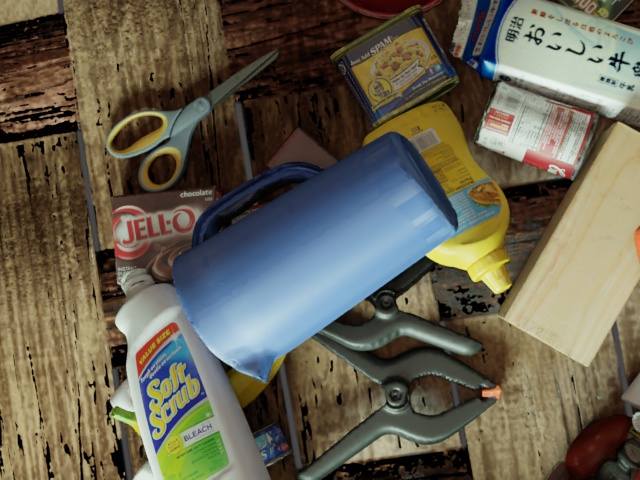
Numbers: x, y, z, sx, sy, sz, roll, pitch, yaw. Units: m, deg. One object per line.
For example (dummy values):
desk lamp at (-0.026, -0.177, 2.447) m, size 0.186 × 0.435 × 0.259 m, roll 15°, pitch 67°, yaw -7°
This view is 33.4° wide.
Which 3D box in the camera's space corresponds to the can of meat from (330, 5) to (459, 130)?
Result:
can of meat at (0.075, -0.167, 1.047) m, size 0.102 × 0.057 × 0.084 m, roll -30°, pitch 87°, yaw 6°

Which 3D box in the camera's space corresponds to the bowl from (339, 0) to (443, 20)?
bowl at (0.070, -0.303, 1.054) m, size 0.162 × 0.055 × 0.162 m, roll 0°, pitch 87°, yaw 8°

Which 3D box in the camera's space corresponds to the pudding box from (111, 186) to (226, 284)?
pudding box at (-0.151, -0.004, 1.076) m, size 0.113 × 0.039 × 0.090 m, roll -5°, pitch 87°, yaw 8°

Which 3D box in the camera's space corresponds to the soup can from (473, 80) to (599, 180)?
soup can at (0.206, -0.106, 1.022) m, size 0.102 × 0.068 × 0.068 m, roll 21°, pitch 90°, yaw 8°

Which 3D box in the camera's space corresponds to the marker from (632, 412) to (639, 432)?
marker at (0.342, 0.161, 0.990) m, size 0.120 × 0.020 × 0.020 m, roll -4°, pitch 86°, yaw -26°

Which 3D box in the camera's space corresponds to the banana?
banana at (-0.103, 0.150, 1.055) m, size 0.197 × 0.037 × 0.069 m, roll -29°, pitch 126°, yaw -3°

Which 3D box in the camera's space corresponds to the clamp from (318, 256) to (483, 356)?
clamp at (0.070, 0.054, 1.037) m, size 0.171 × 0.039 × 0.120 m, roll -1°, pitch 66°, yaw 1°

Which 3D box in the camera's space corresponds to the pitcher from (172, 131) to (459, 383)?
pitcher at (-0.006, 0.001, 0.965) m, size 0.243 × 0.145 × 0.149 m, roll -33°, pitch 100°, yaw 13°

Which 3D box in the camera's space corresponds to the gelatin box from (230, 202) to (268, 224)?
gelatin box at (-0.047, 0.006, 1.068) m, size 0.073 × 0.030 × 0.089 m, roll -11°, pitch 86°, yaw 8°

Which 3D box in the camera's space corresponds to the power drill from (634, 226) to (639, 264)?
power drill at (0.378, 0.012, 0.955) m, size 0.187 × 0.057 × 0.184 m, roll -27°, pitch 109°, yaw -18°

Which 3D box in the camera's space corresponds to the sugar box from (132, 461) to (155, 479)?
sugar box at (-0.099, 0.273, 1.031) m, size 0.176 × 0.093 × 0.048 m, roll 33°, pitch 91°, yaw 7°

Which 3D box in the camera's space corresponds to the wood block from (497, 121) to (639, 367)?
wood block at (0.258, 0.005, 0.999) m, size 0.090 × 0.091 × 0.206 m, roll 30°, pitch 91°, yaw 6°

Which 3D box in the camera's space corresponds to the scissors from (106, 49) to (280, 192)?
scissors at (-0.120, -0.115, 1.089) m, size 0.202 × 0.016 × 0.096 m, roll -20°, pitch 87°, yaw 6°

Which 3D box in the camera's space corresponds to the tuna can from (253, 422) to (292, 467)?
tuna can at (-0.072, 0.209, 1.034) m, size 0.086 × 0.086 × 0.034 m, roll -27°, pitch 83°, yaw 5°

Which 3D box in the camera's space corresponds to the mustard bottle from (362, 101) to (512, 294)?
mustard bottle at (0.125, -0.034, 1.017) m, size 0.096 × 0.058 × 0.192 m, roll -26°, pitch 74°, yaw -14°

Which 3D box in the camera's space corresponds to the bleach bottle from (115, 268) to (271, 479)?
bleach bottle at (-0.137, 0.141, 0.995) m, size 0.102 × 0.068 × 0.251 m, roll -31°, pitch 65°, yaw 7°

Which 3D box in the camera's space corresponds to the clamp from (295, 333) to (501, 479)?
clamp at (0.068, 0.143, 1.044) m, size 0.210 × 0.036 × 0.164 m, roll -9°, pitch 80°, yaw 4°

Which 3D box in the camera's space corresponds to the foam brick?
foam brick at (-0.006, -0.067, 1.054) m, size 0.078 × 0.053 × 0.051 m, roll 40°, pitch 93°, yaw 8°
